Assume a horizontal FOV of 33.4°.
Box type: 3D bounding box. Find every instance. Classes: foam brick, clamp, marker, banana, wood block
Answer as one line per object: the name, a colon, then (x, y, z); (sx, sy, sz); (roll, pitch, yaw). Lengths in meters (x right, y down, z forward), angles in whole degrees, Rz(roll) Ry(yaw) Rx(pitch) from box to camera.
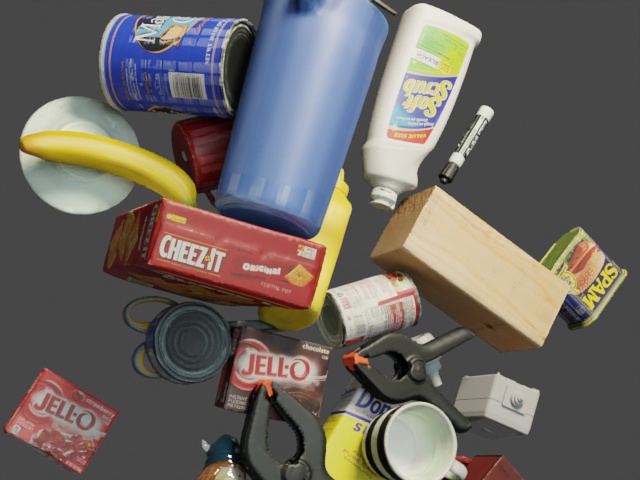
foam brick: (0.194, 0.280, 1.168); (0.053, 0.051, 0.078); (-43, 99, -27)
clamp: (0.105, 0.155, 1.182); (0.171, 0.039, 0.120); (3, 70, -27)
marker: (0.180, -0.117, 1.322); (0.020, 0.020, 0.121); (38, 67, -12)
banana: (-0.208, -0.078, 1.100); (0.197, 0.069, 0.037); (21, 111, -11)
wood block: (0.174, 0.038, 1.249); (0.206, 0.091, 0.090); (36, 69, -14)
clamp: (-0.018, 0.244, 1.106); (0.164, 0.036, 0.210); (-9, 84, -23)

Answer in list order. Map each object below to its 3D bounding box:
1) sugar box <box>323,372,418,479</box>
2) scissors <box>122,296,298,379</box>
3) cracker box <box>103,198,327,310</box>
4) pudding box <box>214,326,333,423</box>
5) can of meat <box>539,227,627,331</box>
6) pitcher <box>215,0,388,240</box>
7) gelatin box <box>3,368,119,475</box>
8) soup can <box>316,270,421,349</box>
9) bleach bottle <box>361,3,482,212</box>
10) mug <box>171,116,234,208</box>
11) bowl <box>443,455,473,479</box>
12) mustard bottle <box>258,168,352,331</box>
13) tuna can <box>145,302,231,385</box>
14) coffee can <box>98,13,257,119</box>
sugar box: (0.041, 0.237, 1.177); (0.093, 0.048, 0.176); (38, 69, -12)
scissors: (-0.117, 0.113, 1.149); (0.201, 0.016, 0.096); (15, 75, -20)
cracker box: (-0.112, 0.020, 1.059); (0.164, 0.214, 0.072); (16, 82, -20)
pudding box: (-0.050, 0.147, 1.150); (0.113, 0.039, 0.090); (16, 81, -25)
can of meat: (0.319, 0.047, 1.329); (0.084, 0.058, 0.102); (45, 66, -7)
pitcher: (-0.020, -0.123, 1.083); (0.149, 0.145, 0.243); (25, 72, -30)
gelatin box: (-0.259, 0.181, 1.066); (0.089, 0.030, 0.073); (35, 68, -14)
soup can: (0.053, 0.078, 1.201); (0.102, 0.069, 0.068); (-15, 86, -25)
bleach bottle: (0.113, -0.151, 1.277); (0.102, 0.068, 0.251); (22, 74, -18)
mug: (-0.107, -0.086, 1.154); (0.081, 0.093, 0.117); (-17, 90, -21)
bowl: (0.136, 0.323, 1.194); (0.161, 0.055, 0.162); (5, 77, -23)
mustard bottle: (-0.008, 0.001, 1.171); (0.058, 0.096, 0.191); (27, 63, -15)
tuna can: (-0.137, 0.107, 1.113); (0.086, 0.034, 0.086); (4, 80, -23)
coffee can: (-0.144, -0.181, 1.112); (0.140, 0.102, 0.103); (6, 73, 19)
